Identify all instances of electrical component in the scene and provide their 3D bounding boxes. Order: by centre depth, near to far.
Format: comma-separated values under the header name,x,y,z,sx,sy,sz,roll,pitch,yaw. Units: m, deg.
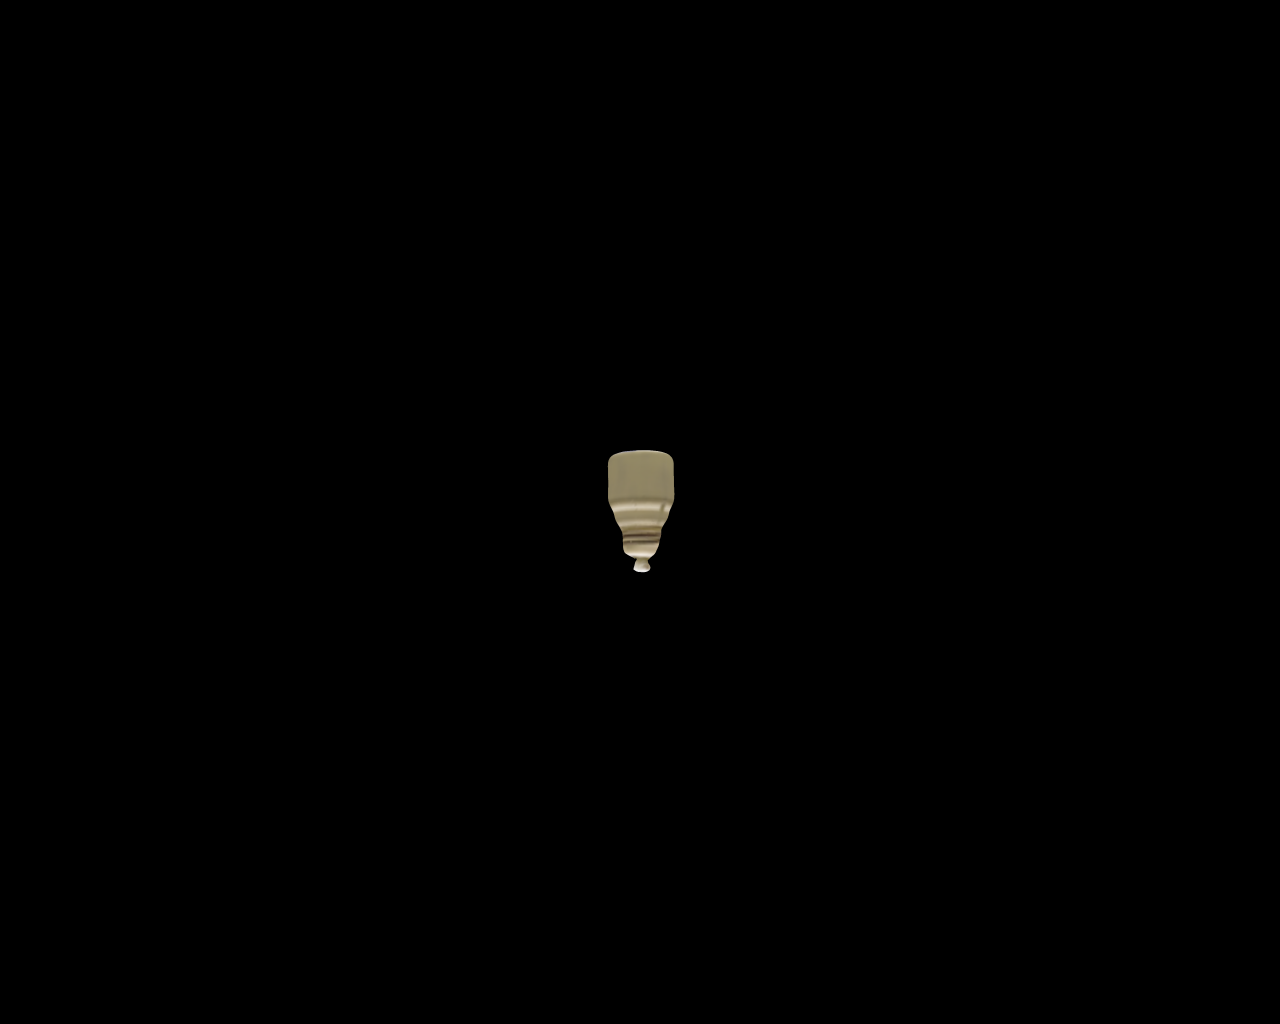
name,x,y,z,sx,sy,sz,roll,pitch,yaw
electrical component,0.001,-0.003,0.650,0.040,0.078,0.040,0,-7,0
